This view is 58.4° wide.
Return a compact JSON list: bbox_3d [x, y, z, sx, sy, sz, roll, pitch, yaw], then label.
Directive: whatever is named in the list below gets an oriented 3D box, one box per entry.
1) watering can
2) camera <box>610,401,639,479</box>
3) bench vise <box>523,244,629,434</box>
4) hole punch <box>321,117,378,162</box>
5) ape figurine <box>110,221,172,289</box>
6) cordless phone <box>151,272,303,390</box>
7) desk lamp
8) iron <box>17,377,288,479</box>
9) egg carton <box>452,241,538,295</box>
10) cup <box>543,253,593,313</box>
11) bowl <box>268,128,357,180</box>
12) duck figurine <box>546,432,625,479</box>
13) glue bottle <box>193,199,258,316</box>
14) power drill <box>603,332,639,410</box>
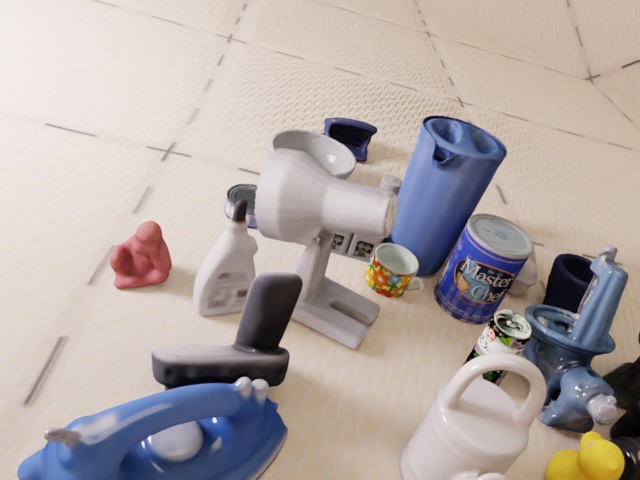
[{"bbox_3d":[0.163,0.195,0.585,0.101,0.194,0.172,4,37,-20],"label":"watering can"},{"bbox_3d":[0.411,0.257,0.698,0.137,0.101,0.143,8,36,-15],"label":"camera"},{"bbox_3d":[0.353,0.129,0.743,0.122,0.220,0.207,2,38,-22],"label":"bench vise"},{"bbox_3d":[0.058,-0.231,1.217,0.109,0.091,0.101,10,35,-12],"label":"hole punch"},{"bbox_3d":[-0.227,0.015,0.743,0.077,0.092,0.076,24,35,8],"label":"ape figurine"},{"bbox_3d":[-0.098,0.097,0.607,0.148,0.185,0.094,1,38,-23],"label":"cordless phone"},{"bbox_3d":[0.007,0.003,0.762,0.203,0.213,0.118,26,35,10],"label":"desk lamp"},{"bbox_3d":[-0.125,0.178,0.521,0.259,0.141,0.118,-11,44,-35],"label":"iron"},{"bbox_3d":[0.299,0.030,0.987,0.150,0.069,0.107,21,35,3],"label":"egg carton"},{"bbox_3d":[0.421,0.081,0.951,0.118,0.095,0.091,-12,45,-36],"label":"cup"},{"bbox_3d":[-0.021,-0.135,1.062,0.167,0.075,0.167,13,35,-9],"label":"bowl"},{"bbox_3d":[0.310,0.268,0.649,0.077,0.086,0.104,18,34,0],"label":"duck figurine"},{"bbox_3d":[-0.111,0.021,0.716,0.078,0.173,0.037,-2,39,-27],"label":"glue bottle"},{"bbox_3d":[0.496,0.143,0.801,0.230,0.208,0.075,-13,45,-37],"label":"power drill"}]
